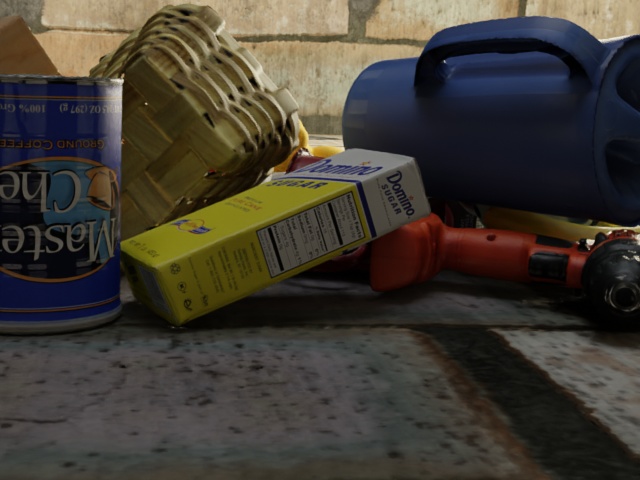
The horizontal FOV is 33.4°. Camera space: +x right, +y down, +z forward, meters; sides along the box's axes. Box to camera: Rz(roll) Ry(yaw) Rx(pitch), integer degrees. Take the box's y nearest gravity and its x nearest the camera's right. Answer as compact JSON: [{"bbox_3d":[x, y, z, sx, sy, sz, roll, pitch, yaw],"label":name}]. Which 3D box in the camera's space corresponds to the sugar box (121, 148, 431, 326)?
[{"bbox_3d":[-0.030,-0.007,0.663,0.176,0.048,0.093,-26,19,-20],"label":"sugar box"}]

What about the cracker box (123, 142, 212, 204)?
[{"bbox_3d":[-0.164,-0.090,1.056,0.164,0.072,0.213,32,7,-6],"label":"cracker box"}]

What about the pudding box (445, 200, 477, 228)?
[{"bbox_3d":[0.098,-0.054,0.970,0.090,0.113,0.039,-2,12,-19],"label":"pudding box"}]

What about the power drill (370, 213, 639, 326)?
[{"bbox_3d":[0.131,0.017,0.704,0.188,0.057,0.184,8,6,15],"label":"power drill"}]

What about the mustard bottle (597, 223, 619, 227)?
[{"bbox_3d":[0.298,-0.031,1.045,0.096,0.058,0.192,8,8,-8],"label":"mustard bottle"}]

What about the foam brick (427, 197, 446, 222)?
[{"bbox_3d":[0.062,-0.016,0.909,0.078,0.053,0.051,6,10,29],"label":"foam brick"}]

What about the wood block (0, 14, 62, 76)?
[{"bbox_3d":[-0.340,-0.110,0.971,0.206,0.090,0.091,-38,22,-15],"label":"wood block"}]

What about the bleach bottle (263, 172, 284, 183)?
[{"bbox_3d":[-0.001,-0.045,1.069,0.103,0.068,0.250,6,12,43],"label":"bleach bottle"}]

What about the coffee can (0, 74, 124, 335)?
[{"bbox_3d":[-0.166,-0.025,0.618,0.103,0.140,0.103,2,9,-1],"label":"coffee can"}]

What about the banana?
[{"bbox_3d":[0.231,-0.004,0.841,0.198,0.069,0.037,-7,-30,9],"label":"banana"}]

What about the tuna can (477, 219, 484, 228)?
[{"bbox_3d":[0.128,-0.028,1.069,0.086,0.034,0.086,2,9,-1],"label":"tuna can"}]

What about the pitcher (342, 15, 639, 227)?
[{"bbox_3d":[0.132,-0.092,0.807,0.243,0.149,0.144,7,15,42],"label":"pitcher"}]

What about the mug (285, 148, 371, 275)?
[{"bbox_3d":[0.016,-0.012,0.788,0.081,0.093,0.117,9,31,14],"label":"mug"}]
